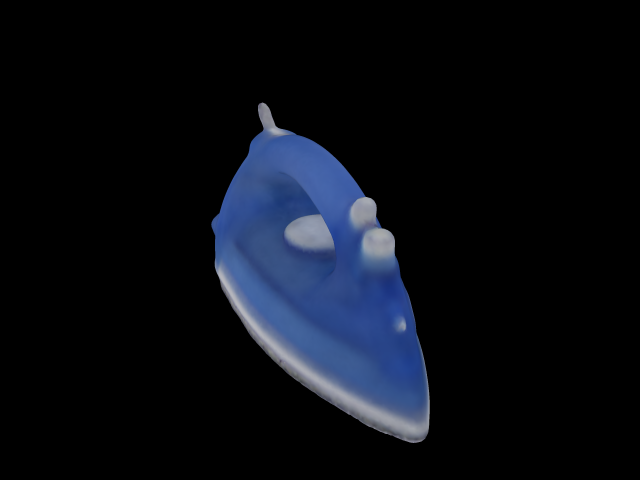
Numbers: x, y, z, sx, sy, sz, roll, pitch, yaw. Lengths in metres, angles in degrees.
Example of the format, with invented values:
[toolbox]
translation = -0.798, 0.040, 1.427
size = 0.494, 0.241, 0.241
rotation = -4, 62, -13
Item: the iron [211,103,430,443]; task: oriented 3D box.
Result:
[iron]
translation = 0.004, 0.001, 0.400
size = 0.119, 0.141, 0.257
rotation = -14, 32, -23
